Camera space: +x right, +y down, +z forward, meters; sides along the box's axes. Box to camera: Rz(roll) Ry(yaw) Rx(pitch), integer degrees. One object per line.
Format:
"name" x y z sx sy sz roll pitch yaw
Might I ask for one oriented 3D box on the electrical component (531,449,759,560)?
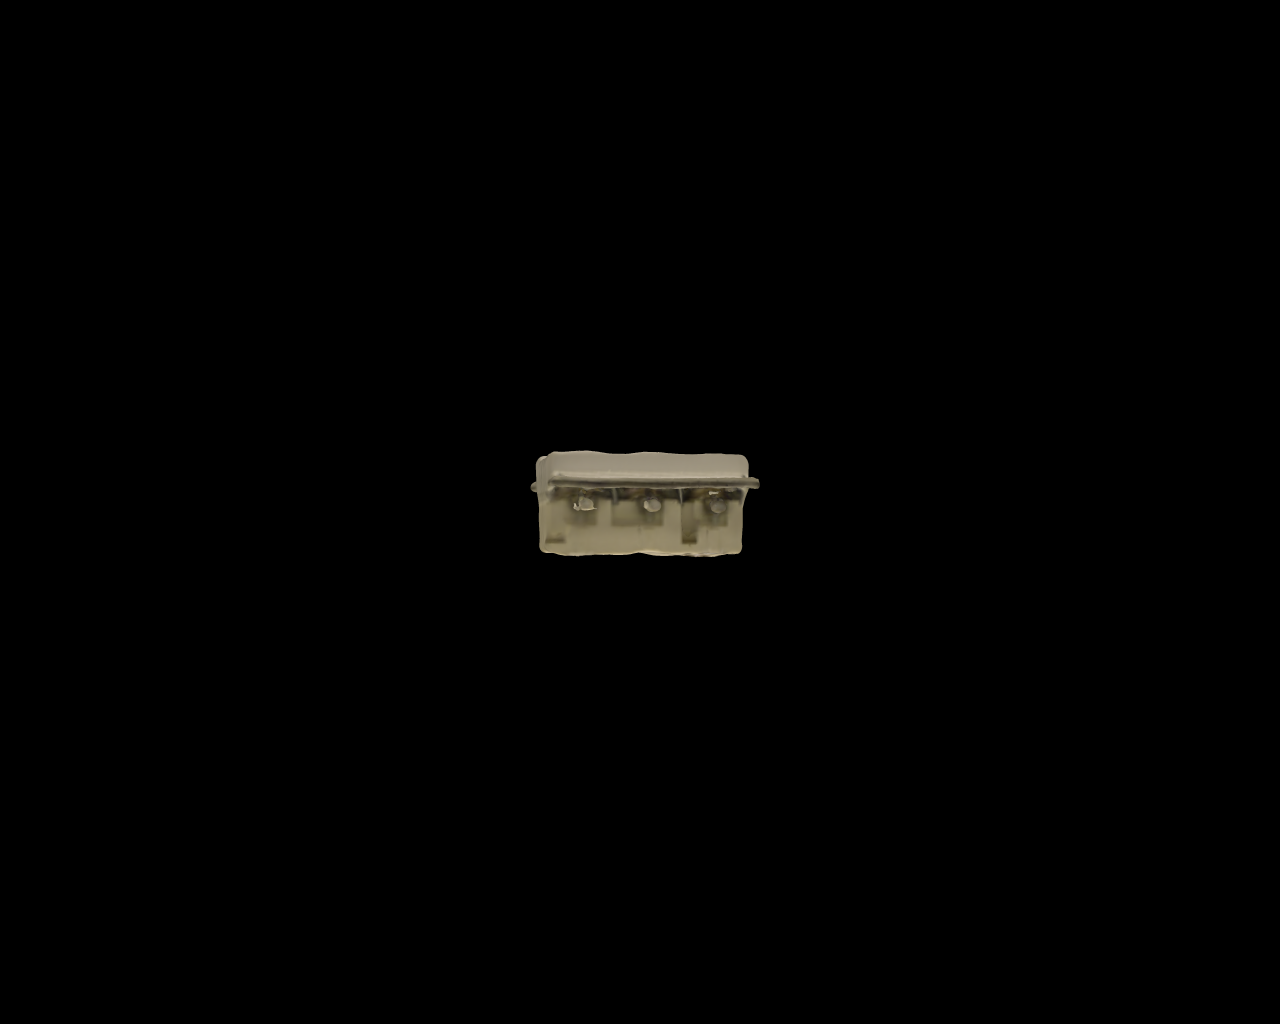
"electrical component" 0.001 -0.003 0.650 0.121 0.063 0.078 1 -4 -15
